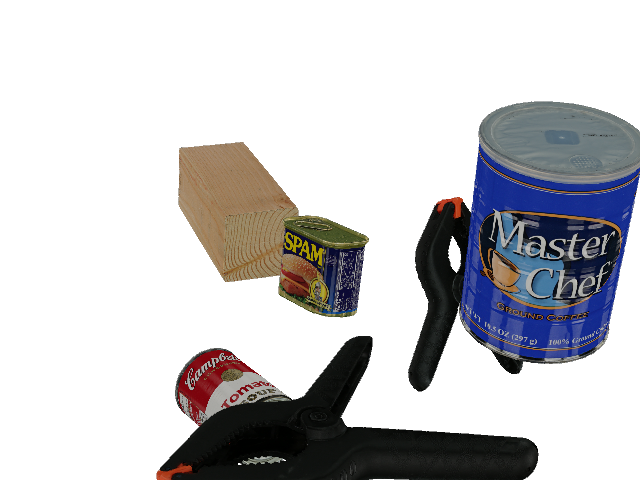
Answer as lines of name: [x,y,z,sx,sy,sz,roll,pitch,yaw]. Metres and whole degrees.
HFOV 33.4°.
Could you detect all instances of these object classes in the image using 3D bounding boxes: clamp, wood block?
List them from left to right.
wood block: [-0.106,-0.040,1.320,0.090,0.090,0.206,-7,29,-21]
clamp: [-0.004,0.111,0.620,0.209,0.036,0.165,-9,24,-28]
clamp: [0.115,0.051,0.946,0.120,0.171,0.039,-15,1,-36]

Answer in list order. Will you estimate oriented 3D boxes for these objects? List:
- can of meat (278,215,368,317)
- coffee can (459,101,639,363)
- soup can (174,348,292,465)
can of meat: [0.000,0.027,1.133,0.057,0.084,0.102,-6,20,-37]
coffee can: [0.148,-0.006,0.696,0.103,0.140,0.103,1,32,-1]
soup can: [-0.070,0.142,0.907,0.068,0.068,0.102,0,18,-37]
